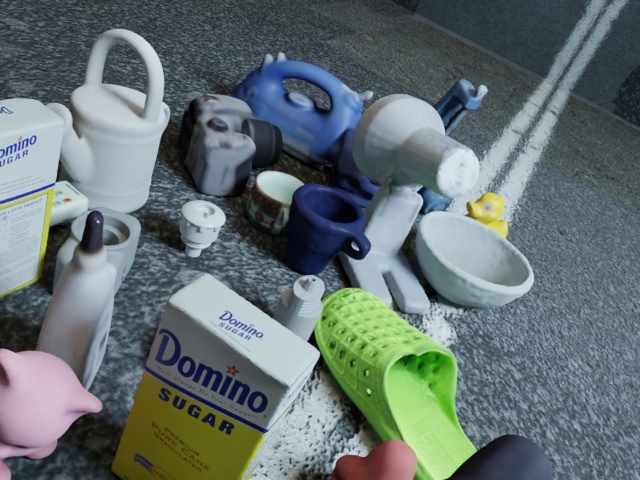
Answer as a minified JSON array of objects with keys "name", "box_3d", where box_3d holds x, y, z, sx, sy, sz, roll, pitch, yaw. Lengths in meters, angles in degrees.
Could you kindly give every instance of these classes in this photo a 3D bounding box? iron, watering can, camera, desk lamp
[{"name":"iron","box_3d":[-0.037,-0.233,0.950,0.258,0.141,0.119,31,33,10]},{"name":"watering can","box_3d":[-0.225,-0.129,0.626,0.101,0.194,0.173,20,32,-6]},{"name":"camera","box_3d":[-0.115,-0.139,0.799,0.137,0.101,0.143,1,39,-32]},{"name":"desk lamp","box_3d":[0.105,-0.053,0.715,0.118,0.213,0.203,7,36,-25]}]

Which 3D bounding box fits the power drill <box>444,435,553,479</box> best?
[{"name":"power drill","box_3d":[0.016,0.212,0.278,0.075,0.208,0.230,38,35,21]}]

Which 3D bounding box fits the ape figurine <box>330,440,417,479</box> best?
[{"name":"ape figurine","box_3d":[0.047,0.189,0.440,0.077,0.092,0.076,36,34,19]}]

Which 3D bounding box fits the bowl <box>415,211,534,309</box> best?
[{"name":"bowl","box_3d":[0.194,0.038,0.772,0.168,0.074,0.167,17,33,-11]}]

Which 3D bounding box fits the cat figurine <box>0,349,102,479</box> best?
[{"name":"cat figurine","box_3d":[-0.209,0.100,0.376,0.127,0.117,0.067,34,33,15]}]

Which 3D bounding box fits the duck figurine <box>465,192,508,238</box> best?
[{"name":"duck figurine","box_3d":[0.264,-0.035,0.913,0.105,0.086,0.077,6,36,-26]}]

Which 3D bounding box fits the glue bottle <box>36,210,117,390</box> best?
[{"name":"glue bottle","box_3d":[-0.175,0.049,0.420,0.037,0.173,0.078,20,32,-7]}]

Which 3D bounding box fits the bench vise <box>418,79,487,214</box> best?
[{"name":"bench vise","box_3d":[0.171,-0.179,0.935,0.122,0.219,0.207,-16,50,-46]}]

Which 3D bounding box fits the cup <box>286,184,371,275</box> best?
[{"name":"cup","box_3d":[0.006,0.002,0.681,0.092,0.095,0.117,-15,49,-45]}]

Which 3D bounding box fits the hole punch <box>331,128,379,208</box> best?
[{"name":"hole punch","box_3d":[0.077,-0.109,0.892,0.109,0.091,0.101,18,33,-11]}]
